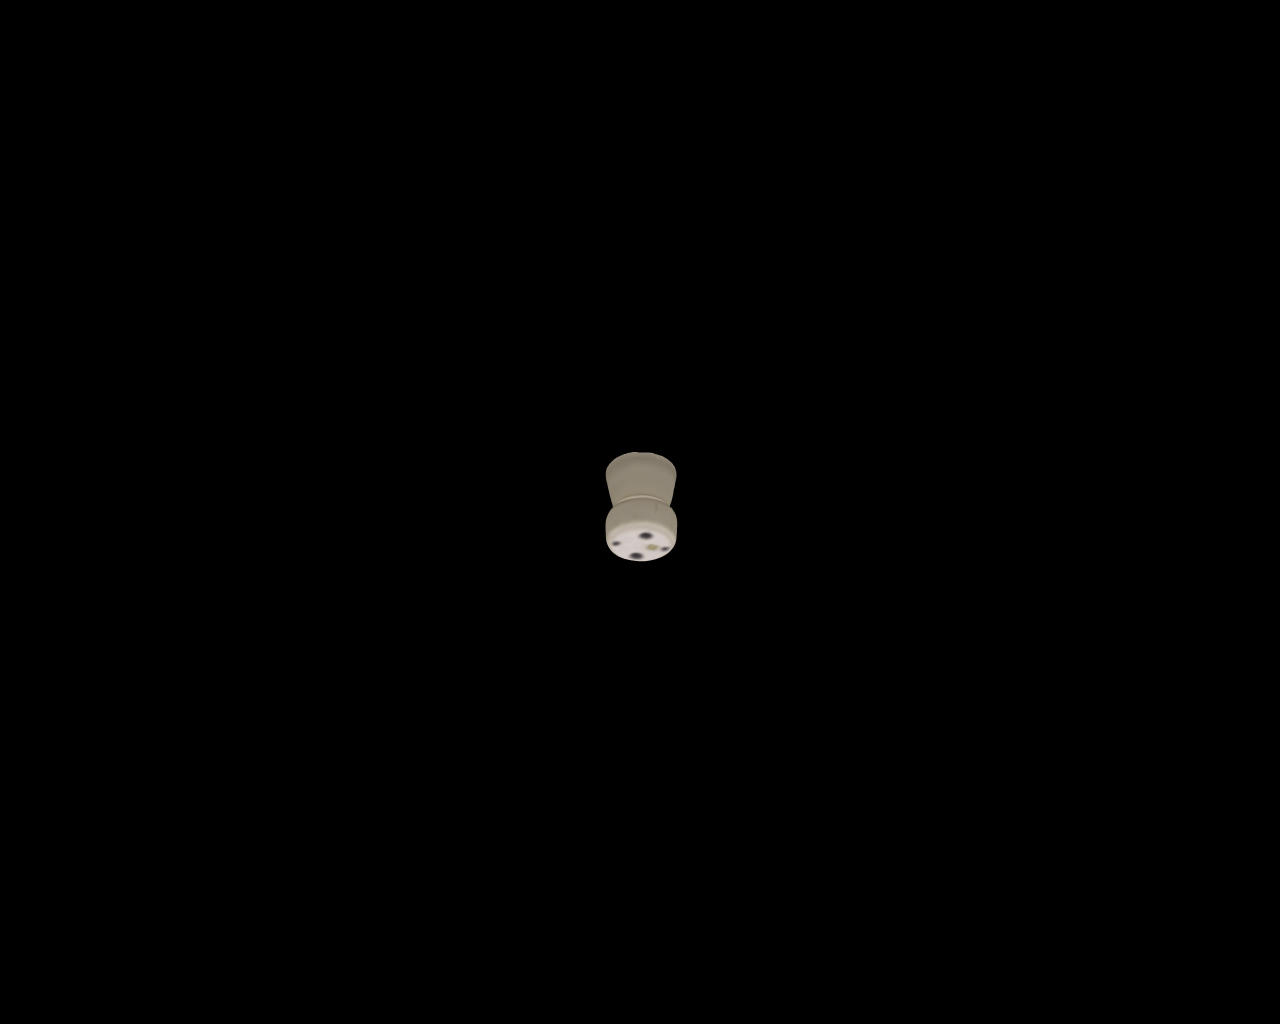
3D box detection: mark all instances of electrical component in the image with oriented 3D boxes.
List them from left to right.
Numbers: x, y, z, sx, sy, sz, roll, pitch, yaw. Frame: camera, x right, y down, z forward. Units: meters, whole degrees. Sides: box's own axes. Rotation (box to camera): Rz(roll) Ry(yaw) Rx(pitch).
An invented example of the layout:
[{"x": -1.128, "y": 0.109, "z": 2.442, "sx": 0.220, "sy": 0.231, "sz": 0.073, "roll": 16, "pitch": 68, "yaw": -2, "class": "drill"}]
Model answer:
[{"x": 0.001, "y": -0.003, "z": 0.650, "sx": 0.045, "sy": 0.055, "sz": 0.044, "roll": 0, "pitch": -35, "yaw": 0, "class": "electrical component"}]
